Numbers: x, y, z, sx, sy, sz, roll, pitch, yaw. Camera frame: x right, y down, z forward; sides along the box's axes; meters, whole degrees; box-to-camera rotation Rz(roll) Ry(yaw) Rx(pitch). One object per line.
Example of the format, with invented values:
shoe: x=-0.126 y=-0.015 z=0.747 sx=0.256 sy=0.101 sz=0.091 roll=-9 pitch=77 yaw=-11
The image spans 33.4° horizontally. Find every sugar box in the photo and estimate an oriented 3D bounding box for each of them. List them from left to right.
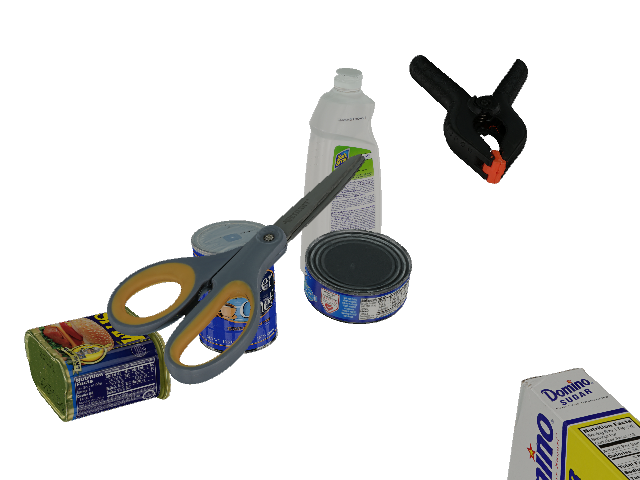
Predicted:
sugar box: x=0.152 y=0.147 z=0.512 sx=0.048 sy=0.093 sz=0.176 roll=-9 pitch=27 yaw=-22

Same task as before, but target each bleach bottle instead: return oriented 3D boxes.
bleach bottle: x=0.031 y=-0.075 z=1.235 sx=0.102 sy=0.251 sz=0.068 roll=-13 pitch=30 yaw=-31

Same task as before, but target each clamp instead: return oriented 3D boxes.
clamp: x=0.145 y=-0.125 z=1.032 sx=0.120 sy=0.039 sz=0.171 roll=3 pitch=44 yaw=3

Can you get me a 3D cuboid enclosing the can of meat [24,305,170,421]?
can of meat: x=-0.179 y=0.097 z=0.848 sx=0.083 sy=0.057 sz=0.102 roll=-12 pitch=22 yaw=-30

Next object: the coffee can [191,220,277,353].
coffee can: x=-0.108 y=0.058 z=1.353 sx=0.103 sy=0.140 sz=0.103 roll=-1 pitch=24 yaw=0

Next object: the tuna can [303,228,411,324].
tuna can: x=0.029 y=0.029 z=0.859 sx=0.086 sy=0.034 sz=0.086 roll=3 pitch=36 yaw=-2

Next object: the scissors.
scissors: x=-0.051 y=0.003 z=0.627 sx=0.096 sy=0.016 sz=0.201 roll=12 pitch=45 yaw=17
